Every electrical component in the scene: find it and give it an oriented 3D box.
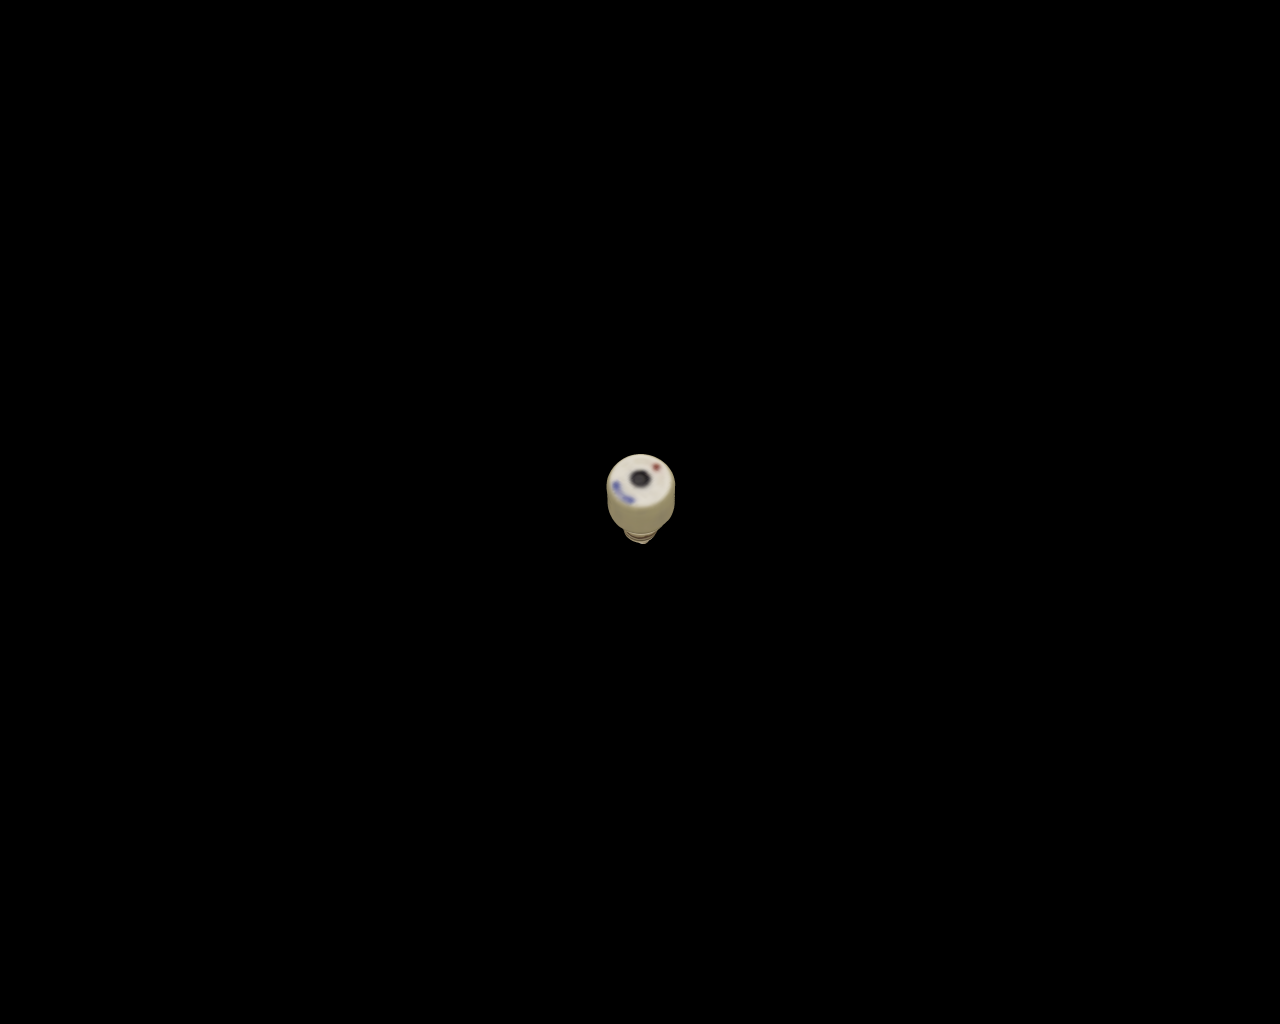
[{"bbox_3d":[0.001,-0.003,0.650,0.040,0.040,0.078,0,-30,0],"label":"electrical component"}]
